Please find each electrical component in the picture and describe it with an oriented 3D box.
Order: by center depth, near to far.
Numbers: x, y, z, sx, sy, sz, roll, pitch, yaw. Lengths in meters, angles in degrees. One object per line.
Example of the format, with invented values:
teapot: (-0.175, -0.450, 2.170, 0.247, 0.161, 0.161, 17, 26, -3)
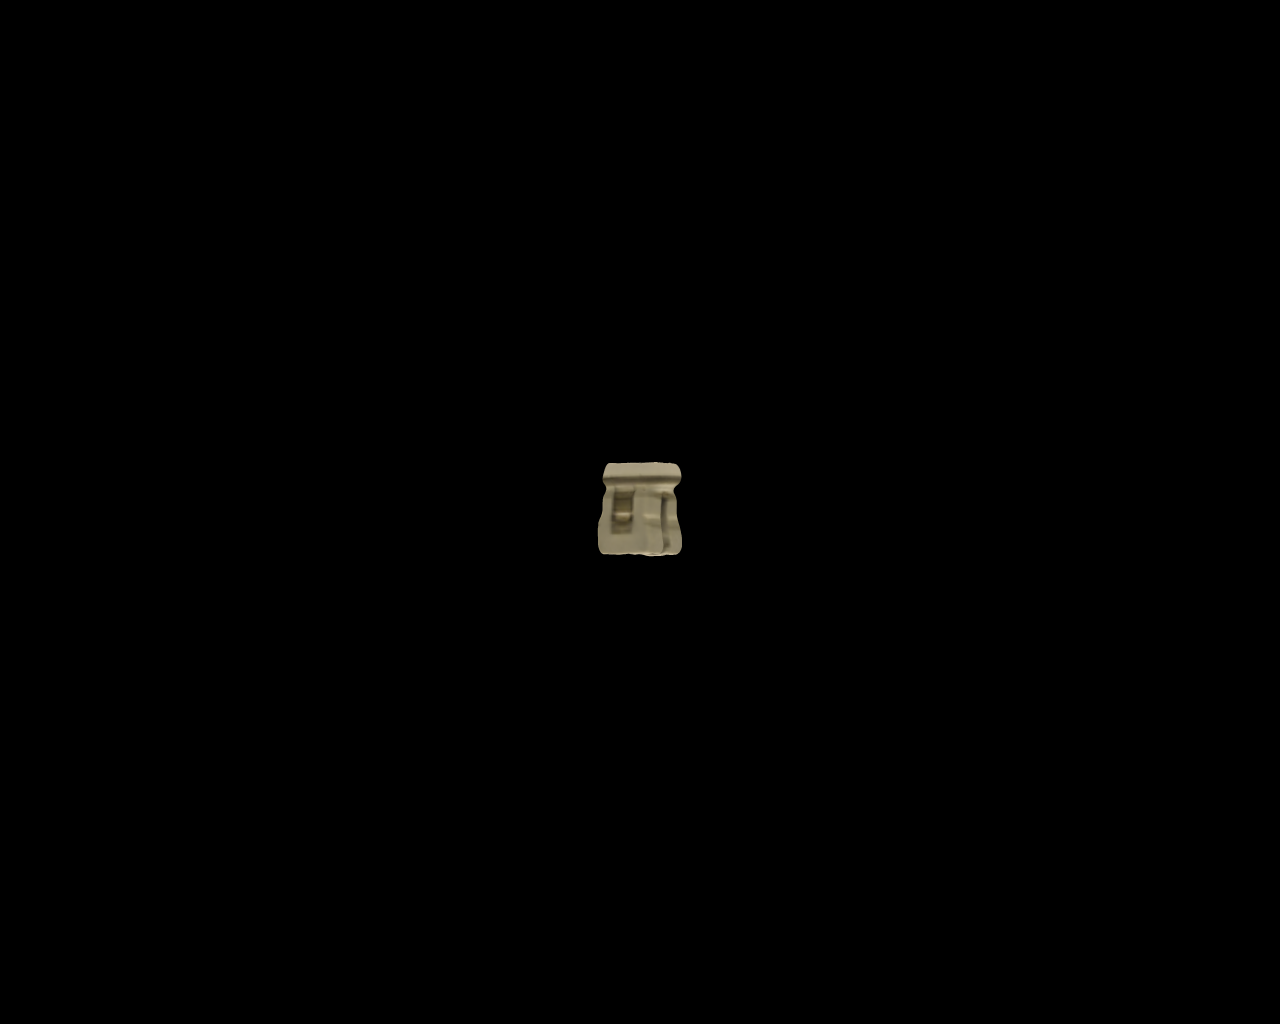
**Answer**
electrical component: (0.001, -0.003, 0.650, 0.048, 0.055, 0.066, -1, -3, 28)
